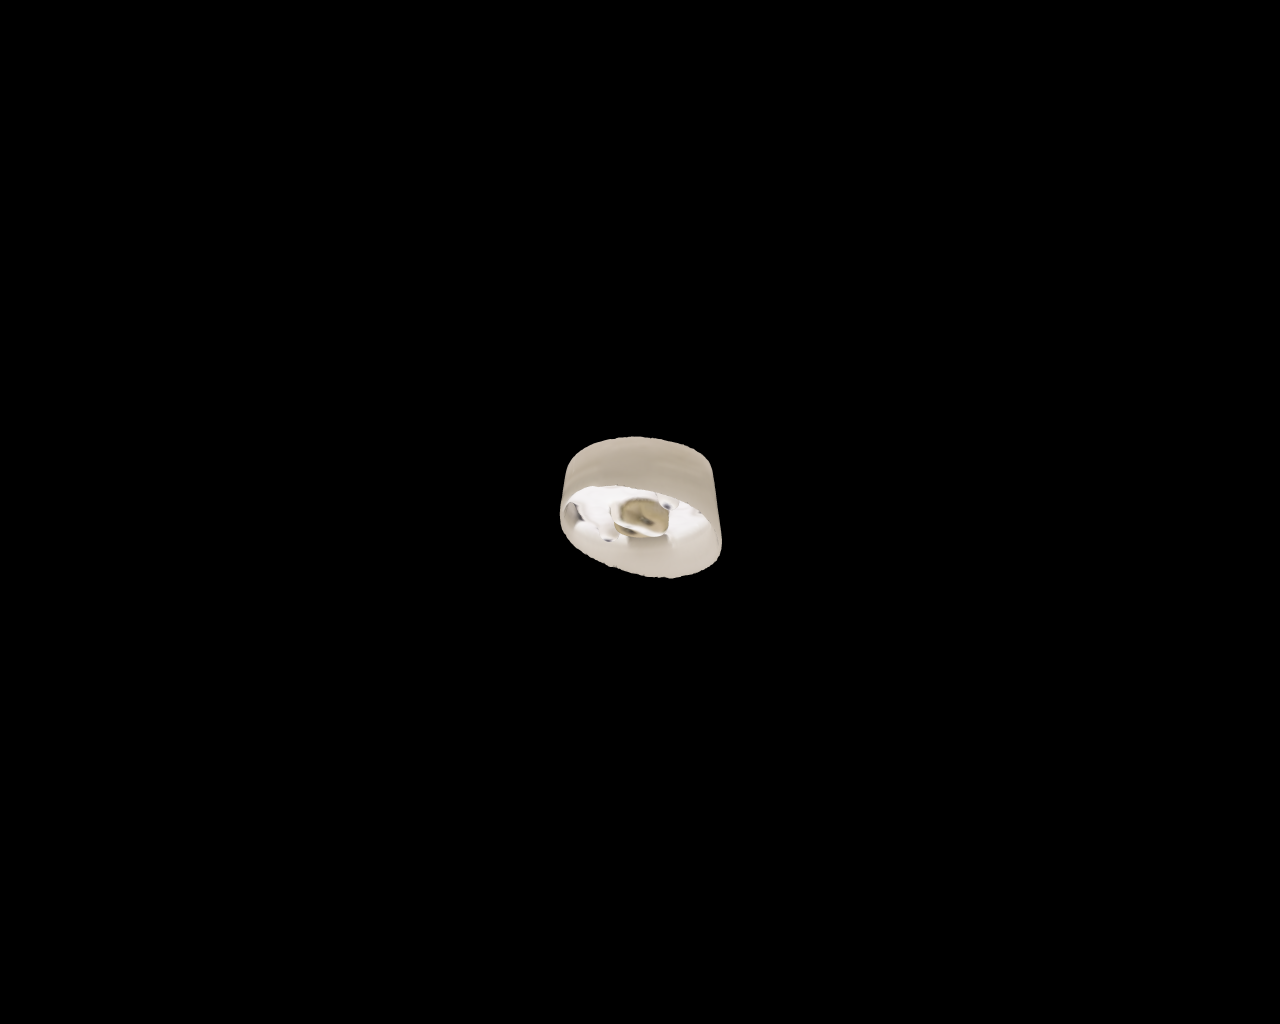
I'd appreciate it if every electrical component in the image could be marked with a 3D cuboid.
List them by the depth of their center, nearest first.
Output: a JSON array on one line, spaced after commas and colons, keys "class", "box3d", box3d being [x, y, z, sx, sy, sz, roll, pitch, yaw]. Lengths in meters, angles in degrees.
[{"class": "electrical component", "box3d": [0.001, -0.003, 0.650, 0.099, 0.064, 0.099, 0, -26, 0]}]
